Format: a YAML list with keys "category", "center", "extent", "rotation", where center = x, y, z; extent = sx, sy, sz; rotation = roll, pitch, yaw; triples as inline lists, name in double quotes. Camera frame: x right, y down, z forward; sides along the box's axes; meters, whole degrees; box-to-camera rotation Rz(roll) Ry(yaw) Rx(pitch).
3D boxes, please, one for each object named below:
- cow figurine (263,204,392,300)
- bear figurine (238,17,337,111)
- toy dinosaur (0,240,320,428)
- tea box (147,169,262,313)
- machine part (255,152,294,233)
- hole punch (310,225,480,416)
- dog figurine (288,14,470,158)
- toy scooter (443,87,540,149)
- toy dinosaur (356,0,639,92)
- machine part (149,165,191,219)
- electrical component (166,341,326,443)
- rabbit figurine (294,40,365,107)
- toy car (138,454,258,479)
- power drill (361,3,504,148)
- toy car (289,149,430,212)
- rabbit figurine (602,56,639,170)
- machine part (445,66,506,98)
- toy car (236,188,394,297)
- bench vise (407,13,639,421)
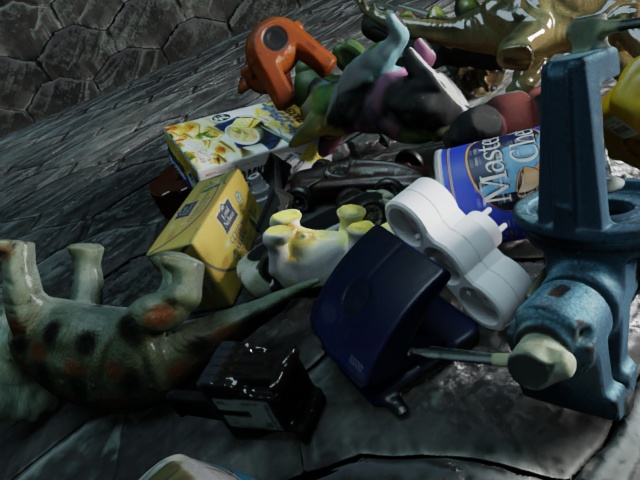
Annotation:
- category: "cow figurine"
  center: [0.031, 0.018, 0.539]
  extent: [0.167, 0.098, 0.068]
  rotation: [-2, 25, 0]
- category: "bear figurine"
  center: [-0.066, -0.261, 0.846]
  extent: [0.120, 0.132, 0.196]
  rotation: [-41, 2, -9]
- category: "toy dinosaur"
  center: [-0.206, 0.101, 0.527]
  extent: [0.405, 0.192, 0.131]
  rotation: [6, 3, 21]
- category: "tea box"
  center: [-0.131, -0.002, 0.665]
  extent: [0.068, 0.098, 0.170]
  rotation: [-13, 33, 21]
- category: "machine part"
  center: [-0.058, -0.053, 0.700]
  extent: [0.039, 0.084, 0.139]
  rotation: [10, 44, -11]
- category: "hole punch"
  center: [0.052, 0.059, 0.448]
  extent: [0.116, 0.092, 0.142]
  rotation: [-34, 35, -10]
- category: "dog figurine"
  center: [0.063, -0.163, 0.701]
  extent: [0.219, 0.191, 0.108]
  rotation: [-38, -24, 32]
- category: "toy scooter"
  center: [0.211, -0.114, 0.607]
  extent: [0.184, 0.075, 0.135]
  rotation: [-14, -17, -15]
- category: "toy dinosaur"
  center: [0.272, -0.275, 0.690]
  extent: [0.472, 0.105, 0.198]
  rotation: [4, 63, 11]
- category: "machine part"
  center: [-0.211, -0.104, 0.929]
  extent: [0.179, 0.056, 0.179]
  rotation: [-19, 30, 11]
- category: "electrical component"
  center: [-0.063, 0.124, 0.439]
  extent: [0.119, 0.074, 0.048]
  rotation: [-8, 34, 31]
- category: "rabbit figurine"
  center: [0.048, -0.258, 0.922]
  extent: [0.170, 0.158, 0.121]
  rotation: [1, 25, 12]
- category: "toy car"
  center: [-0.069, 0.180, 0.323]
  extent: [0.109, 0.102, 0.162]
  rotation: [-40, 35, -28]
- category: "power drill"
  center: [0.131, -0.243, 0.793]
  extent: [0.232, 0.086, 0.207]
  rotation: [37, 97, 23]
- category: "toy car"
  center: [0.045, -0.082, 0.715]
  extent: [0.202, 0.053, 0.089]
  rotation: [-1, 33, 37]
- category: "rabbit figurine"
  center: [0.356, -0.148, 0.510]
  extent: [0.173, 0.122, 0.162]
  rotation: [-56, -14, 8]
- category: "machine part"
  center: [0.248, -0.298, 0.889]
  extent: [0.079, 0.079, 0.243]
  rotation: [-17, 31, 13]
- category: "toy car"
  center: [-0.001, -0.002, 0.615]
  extent: [0.202, 0.056, 0.074]
  rotation: [-27, 23, -8]
- category: "bench vise"
  center: [0.170, -0.017, 0.351]
  extent: [0.223, 0.240, 0.129]
  rotation: [-23, 22, -32]
